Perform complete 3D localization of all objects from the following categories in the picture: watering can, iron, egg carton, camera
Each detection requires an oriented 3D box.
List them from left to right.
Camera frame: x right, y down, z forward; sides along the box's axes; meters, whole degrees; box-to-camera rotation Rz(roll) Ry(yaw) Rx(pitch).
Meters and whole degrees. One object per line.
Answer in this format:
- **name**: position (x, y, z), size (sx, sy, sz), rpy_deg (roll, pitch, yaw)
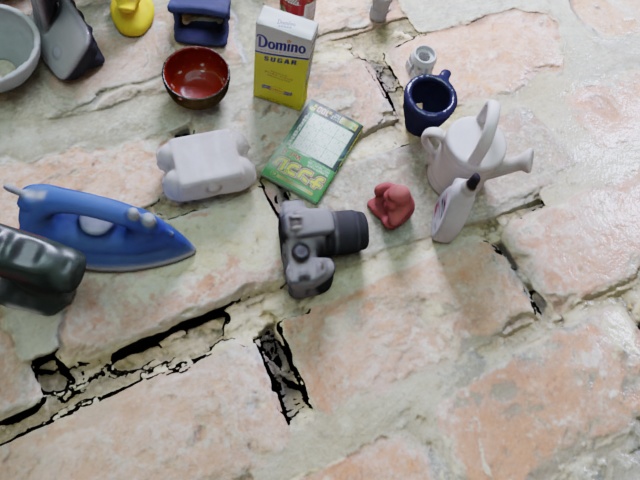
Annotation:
- **iron**: position (-0.313, -0.028, 0.827), size (0.258, 0.141, 0.118), rpy_deg (8, 67, -4)
- **egg carton**: position (-0.181, -0.117, 0.918), size (0.150, 0.069, 0.107), rpy_deg (-14, 71, -12)
- **camera**: position (0.008, 0.003, 0.876), size (0.137, 0.101, 0.143), rpy_deg (-6, 69, -9)
- **watering can**: position (0.253, -0.148, 0.917), size (0.173, 0.194, 0.101), rpy_deg (-1, 68, -7)

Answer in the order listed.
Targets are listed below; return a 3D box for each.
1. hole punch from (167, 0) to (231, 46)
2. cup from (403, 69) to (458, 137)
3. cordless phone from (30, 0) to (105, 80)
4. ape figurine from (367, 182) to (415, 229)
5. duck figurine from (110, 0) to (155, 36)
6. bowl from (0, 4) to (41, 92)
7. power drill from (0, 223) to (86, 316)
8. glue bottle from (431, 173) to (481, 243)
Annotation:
- **hole punch**: position (-0.215, -0.414, 1.022), size (0.108, 0.091, 0.101), rpy_deg (3, 68, -6)
- **cup**: position (0.187, -0.234, 0.997), size (0.091, 0.095, 0.118), rpy_deg (29, 68, 5)
- **cordless phone**: position (-0.430, -0.366, 0.925), size (0.094, 0.185, 0.147), rpy_deg (-35, 76, -18)
- **ape figurine**: position (0.120, -0.062, 0.921), size (0.076, 0.092, 0.078), rpy_deg (5, 68, -5)
- **duck figurine**: position (-0.338, -0.429, 1.015), size (0.077, 0.086, 0.104), rpy_deg (1, 68, -6)
- **bowl**: position (-0.539, -0.303, 0.946), size (0.167, 0.075, 0.167), rpy_deg (3, 68, -6)
- **power drill**: position (-0.416, 0.032, 0.754), size (0.229, 0.208, 0.075), rpy_deg (13, 67, -2)
- **glue bottle**: position (0.214, -0.060, 0.888), size (0.037, 0.173, 0.078), rpy_deg (8, 67, -3)
